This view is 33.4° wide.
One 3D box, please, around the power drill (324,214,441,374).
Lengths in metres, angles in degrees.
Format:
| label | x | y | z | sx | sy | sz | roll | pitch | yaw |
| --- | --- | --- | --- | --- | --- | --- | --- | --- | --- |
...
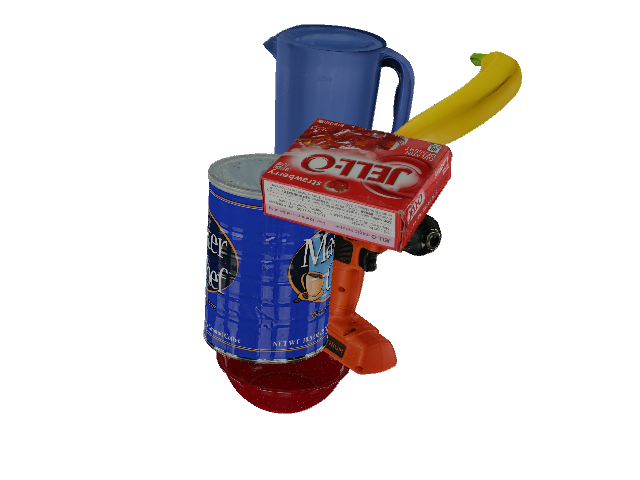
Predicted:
| label | x | y | z | sx | sy | sz | roll | pitch | yaw |
| --- | --- | --- | --- | --- | --- | --- | --- | --- | --- |
| power drill | 0.048 | 0.035 | 1.074 | 0.057 | 0.188 | 0.185 | -7 | 23 | -33 |

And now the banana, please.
| label | x | y | z | sx | sy | sz | roll | pitch | yaw |
| --- | --- | --- | --- | --- | --- | --- | --- | --- | --- |
| banana | 0.126 | -0.119 | 0.911 | 0.070 | 0.037 | 0.197 | -14 | 21 | 40 |

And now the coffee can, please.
| label | x | y | z | sx | sy | sz | roll | pitch | yaw |
| --- | --- | --- | --- | --- | --- | --- | --- | --- | --- |
| coffee can | -0.040 | 0.012 | 0.844 | 0.103 | 0.140 | 0.103 | 4 | 20 | -2 |

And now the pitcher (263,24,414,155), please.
| label | x | y | z | sx | sy | sz | roll | pitch | yaw |
| --- | --- | --- | --- | --- | --- | --- | --- | --- | --- |
| pitcher | 0.014 | -0.135 | 1.310 | 0.144 | 0.243 | 0.149 | -9 | 27 | -28 |

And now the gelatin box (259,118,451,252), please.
| label | x | y | z | sx | sy | sz | roll | pitch | yaw |
| --- | --- | --- | --- | --- | --- | --- | --- | --- | --- |
| gelatin box | 0.021 | -0.035 | 0.611 | 0.089 | 0.030 | 0.073 | 15 | 40 | 22 |

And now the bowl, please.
| label | x | y | z | sx | sy | sz | roll | pitch | yaw |
| --- | --- | --- | --- | --- | --- | --- | --- | --- | --- |
| bowl | -0.044 | 0.159 | 1.277 | 0.162 | 0.055 | 0.162 | 2 | 25 | -1 |
